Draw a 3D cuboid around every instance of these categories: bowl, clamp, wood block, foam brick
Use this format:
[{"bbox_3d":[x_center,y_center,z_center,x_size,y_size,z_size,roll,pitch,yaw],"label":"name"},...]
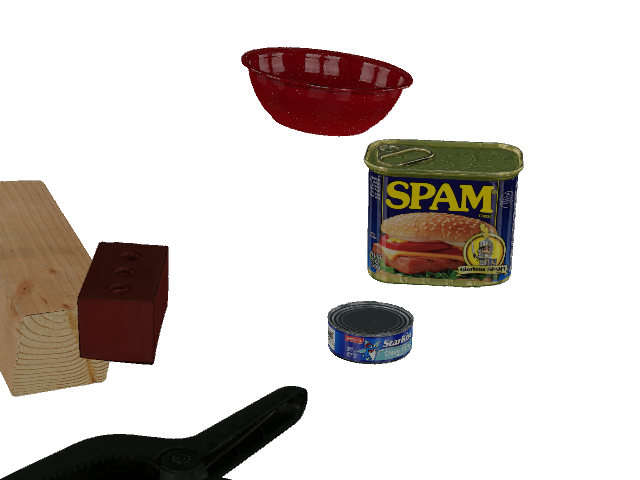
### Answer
[{"bbox_3d":[0.003,-0.137,1.001,0.162,0.055,0.162,7,22,-3],"label":"bowl"},{"bbox_3d":[-0.074,0.129,0.584,0.209,0.036,0.165,0,20,-14],"label":"clamp"},{"bbox_3d":[-0.270,0.037,0.986,0.090,0.091,0.206,-5,37,-34],"label":"wood block"},{"bbox_3d":[-0.137,0.043,0.750,0.053,0.051,0.078,4,29,-3],"label":"foam brick"}]

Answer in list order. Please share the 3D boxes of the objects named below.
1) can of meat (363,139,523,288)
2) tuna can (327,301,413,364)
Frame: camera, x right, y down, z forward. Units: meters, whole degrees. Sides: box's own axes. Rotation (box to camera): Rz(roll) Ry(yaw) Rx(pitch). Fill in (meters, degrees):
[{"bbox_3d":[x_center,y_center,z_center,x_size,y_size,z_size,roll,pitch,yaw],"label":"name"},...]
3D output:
[{"bbox_3d":[0.080,-0.018,0.707,0.102,0.084,0.057,3,25,7],"label":"can of meat"},{"bbox_3d":[0.049,0.091,1.063,0.086,0.034,0.086,1,18,0],"label":"tuna can"}]
